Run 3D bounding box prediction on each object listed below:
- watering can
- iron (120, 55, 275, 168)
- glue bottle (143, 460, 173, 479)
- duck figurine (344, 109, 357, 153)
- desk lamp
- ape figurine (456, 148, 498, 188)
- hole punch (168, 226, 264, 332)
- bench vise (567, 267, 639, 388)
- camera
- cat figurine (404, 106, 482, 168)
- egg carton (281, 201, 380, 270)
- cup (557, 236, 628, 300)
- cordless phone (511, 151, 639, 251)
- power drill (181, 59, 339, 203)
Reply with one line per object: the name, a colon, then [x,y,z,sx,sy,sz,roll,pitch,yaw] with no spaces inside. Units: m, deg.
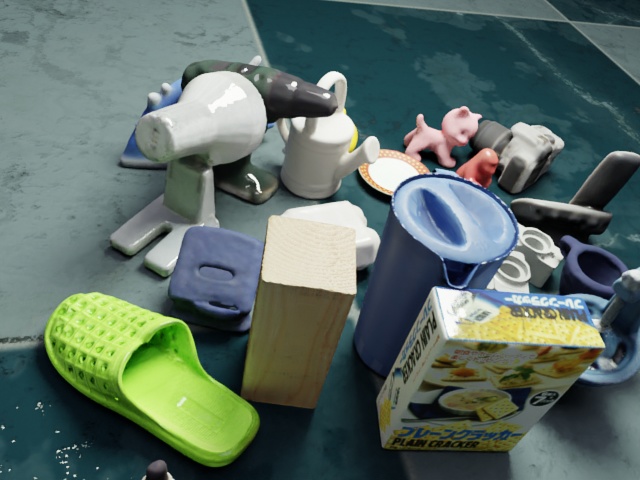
watering can: [0.009,-0.164,0.879,0.173,0.194,0.101,16,44,1]
iron: [-0.194,-0.206,0.902,0.259,0.141,0.118,-26,57,-35]
glue bottle: [-0.134,0.221,0.466,0.078,0.173,0.037,-7,48,-21]
duck figurine: [0.023,-0.191,0.989,0.105,0.086,0.077,-18,53,-30]
desk lamp: [-0.169,-0.096,0.746,0.117,0.213,0.203,27,45,12]
ape figurine: [0.273,-0.114,0.977,0.078,0.092,0.076,-25,56,-34]
hole punch: [-0.124,0.048,0.703,0.108,0.091,0.101,12,44,-4]
bench vise: [0.353,0.090,0.701,0.121,0.220,0.208,39,48,23]
camera: [0.358,-0.176,1.057,0.136,0.101,0.143,40,49,24]
cat figurine: [0.225,-0.197,1.028,0.128,0.118,0.067,6,44,-10]
egg carton: [0.007,0.003,0.800,0.151,0.069,0.107,-11,49,-25]
cup: [0.373,0.060,0.827,0.092,0.095,0.117,-11,50,-25]
cordless phone: [0.402,-0.075,0.907,0.148,0.185,0.094,6,44,-10]
power drill: [-0.095,-0.161,0.836,0.229,0.208,0.076,23,44,8]
